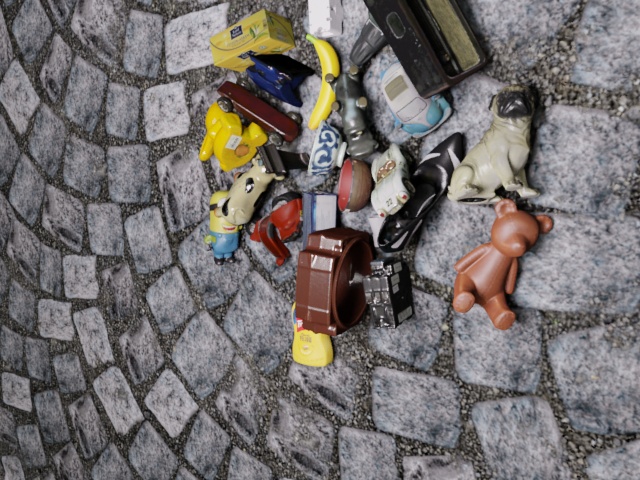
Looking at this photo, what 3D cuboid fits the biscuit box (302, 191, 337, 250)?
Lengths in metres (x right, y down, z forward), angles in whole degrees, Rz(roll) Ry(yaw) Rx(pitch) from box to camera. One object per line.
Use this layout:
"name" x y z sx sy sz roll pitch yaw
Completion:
"biscuit box" -0.002 -0.004 1.170 0.063 0.059 0.202 -151 60 -65

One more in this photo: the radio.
"radio" 0.182 -0.369 0.932 0.229 0.131 0.073 56 150 -9

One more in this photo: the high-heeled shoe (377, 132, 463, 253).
"high-heeled shoe" 0.182 -0.089 1.004 0.086 0.145 0.248 32 114 25

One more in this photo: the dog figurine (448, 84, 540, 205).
"dog figurine" 0.302 -0.166 0.957 0.172 0.121 0.190 -6 79 31

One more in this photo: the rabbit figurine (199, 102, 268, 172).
"rabbit figurine" -0.221 -0.253 1.286 0.173 0.122 0.162 57 132 30

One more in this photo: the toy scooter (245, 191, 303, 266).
"toy scooter" -0.089 -0.019 1.235 0.184 0.075 0.135 -33 78 35

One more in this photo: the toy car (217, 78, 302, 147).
"toy car" -0.136 -0.282 1.193 0.202 0.089 0.053 32 153 2

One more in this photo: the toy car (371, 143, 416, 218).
"toy car" 0.135 -0.115 1.017 0.056 0.202 0.073 38 121 -20

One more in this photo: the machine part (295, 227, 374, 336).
"machine part" 0.036 0.080 1.088 0.087 0.201 0.200 10 101 29

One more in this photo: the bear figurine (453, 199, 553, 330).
"bear figurine" 0.323 0.038 0.945 0.120 0.132 0.195 26 119 -8

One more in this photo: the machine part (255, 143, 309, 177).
"machine part" -0.076 -0.172 1.167 0.039 0.139 0.084 -44 64 35

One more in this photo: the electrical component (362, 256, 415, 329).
"electrical component" 0.138 0.102 1.076 0.058 0.115 0.134 -8 92 30

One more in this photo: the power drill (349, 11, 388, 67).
"power drill" 0.098 -0.487 1.047 0.232 0.086 0.207 -38 72 30

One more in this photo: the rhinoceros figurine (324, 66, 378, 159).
"rhinoceros figurine" 0.064 -0.255 1.085 0.073 0.112 0.190 -15 74 6

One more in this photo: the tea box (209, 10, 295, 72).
"tea box" -0.153 -0.442 1.207 0.170 0.098 0.068 -11 90 36

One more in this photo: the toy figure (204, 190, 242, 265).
"toy figure" -0.239 -0.032 1.329 0.089 0.082 0.180 16 107 29

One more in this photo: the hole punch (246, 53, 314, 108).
"hole punch" -0.093 -0.347 1.174 0.142 0.116 0.092 38 123 24

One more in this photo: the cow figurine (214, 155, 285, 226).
"cow figurine" -0.158 -0.122 1.233 0.195 0.085 0.127 -60 26 -7

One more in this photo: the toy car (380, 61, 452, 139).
"toy car" 0.169 -0.278 1.014 0.109 0.103 0.161 -32 81 31
